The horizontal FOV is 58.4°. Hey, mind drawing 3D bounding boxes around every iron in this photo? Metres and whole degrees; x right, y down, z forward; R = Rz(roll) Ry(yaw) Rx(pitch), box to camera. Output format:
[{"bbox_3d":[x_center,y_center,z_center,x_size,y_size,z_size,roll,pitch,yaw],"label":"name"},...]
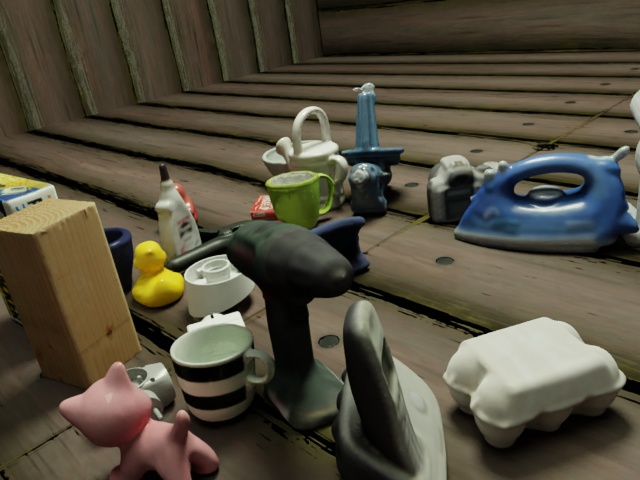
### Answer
[{"bbox_3d":[0.330,-0.066,0.857,0.257,0.142,0.119,0,25,17],"label":"iron"}]

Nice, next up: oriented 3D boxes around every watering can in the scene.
[{"bbox_3d":[-0.018,-0.160,1.111,0.172,0.194,0.101,3,27,24],"label":"watering can"}]

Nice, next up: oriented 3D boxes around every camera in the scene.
[{"bbox_3d":[0.253,-0.105,1.018,0.143,0.101,0.136,-8,24,0],"label":"camera"}]

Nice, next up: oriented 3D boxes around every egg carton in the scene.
[{"bbox_3d":[0.200,0.132,0.545,0.150,0.069,0.107,-14,25,-14],"label":"egg carton"}]

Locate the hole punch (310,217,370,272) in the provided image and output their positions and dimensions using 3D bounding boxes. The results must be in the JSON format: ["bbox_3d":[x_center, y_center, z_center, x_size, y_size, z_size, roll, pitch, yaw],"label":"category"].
[{"bbox_3d":[0.008,0.003,0.866,0.109,0.091,0.100,-18,26,-21],"label":"hole punch"}]

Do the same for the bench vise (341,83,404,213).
[{"bbox_3d":[0.101,-0.172,1.067,0.121,0.220,0.207,-8,24,0],"label":"bench vise"}]

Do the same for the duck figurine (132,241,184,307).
[{"bbox_3d":[-0.250,0.045,0.860,0.078,0.086,0.104,-19,26,-23],"label":"duck figurine"}]

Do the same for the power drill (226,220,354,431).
[{"bbox_3d":[-0.023,0.076,0.569,0.076,0.209,0.228,-20,26,-24],"label":"power drill"}]

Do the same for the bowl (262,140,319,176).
[{"bbox_3d":[-0.040,-0.165,1.276,0.167,0.075,0.167,-7,24,3],"label":"bowl"}]

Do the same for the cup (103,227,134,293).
[{"bbox_3d":[-0.339,0.037,0.895,0.117,0.095,0.092,10,30,35],"label":"cup"}]

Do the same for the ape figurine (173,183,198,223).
[{"bbox_3d":[-0.274,-0.064,1.104,0.077,0.092,0.076,11,30,36],"label":"ape figurine"}]

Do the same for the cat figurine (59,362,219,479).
[{"bbox_3d":[-0.166,0.168,0.521,0.127,0.118,0.067,3,26,23],"label":"cat figurine"}]

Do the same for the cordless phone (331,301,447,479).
[{"bbox_3d":[0.055,0.117,0.481,0.094,0.185,0.147,-5,24,8],"label":"cordless phone"}]

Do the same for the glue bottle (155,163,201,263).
[{"bbox_3d":[-0.242,-0.043,0.946,0.037,0.173,0.078,1,26,20],"label":"glue bottle"}]

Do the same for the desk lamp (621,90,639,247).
[{"bbox_3d":[0.474,-0.097,0.791,0.117,0.214,0.203,-4,24,9],"label":"desk lamp"}]
